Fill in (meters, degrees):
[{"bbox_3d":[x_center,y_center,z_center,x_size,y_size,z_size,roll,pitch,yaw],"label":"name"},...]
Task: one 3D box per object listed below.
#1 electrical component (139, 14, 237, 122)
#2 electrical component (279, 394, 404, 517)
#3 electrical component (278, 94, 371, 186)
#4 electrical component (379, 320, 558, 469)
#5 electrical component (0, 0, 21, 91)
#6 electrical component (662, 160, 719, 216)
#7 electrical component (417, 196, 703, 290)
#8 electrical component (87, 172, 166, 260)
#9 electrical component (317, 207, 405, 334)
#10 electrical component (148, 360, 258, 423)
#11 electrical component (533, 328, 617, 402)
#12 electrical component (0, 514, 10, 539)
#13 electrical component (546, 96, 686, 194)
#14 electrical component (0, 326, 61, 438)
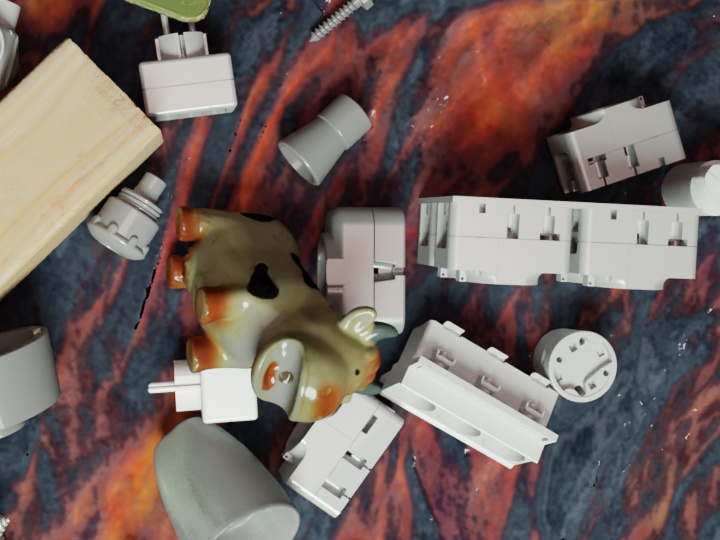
[{"bbox_3d":[-0.129,-0.152,0.787,0.066,0.047,0.076,-9,94,-9],"label":"electrical component"},{"bbox_3d":[-0.018,0.131,0.819,0.056,0.050,0.089,37,86,-10],"label":"electrical component"},{"bbox_3d":[-0.024,-0.101,0.812,0.065,0.044,0.044,-44,99,-10],"label":"electrical component"},{"bbox_3d":[0.086,0.094,0.825,0.121,0.079,0.063,31,66,-10],"label":"electrical component"},{"bbox_3d":[-0.260,-0.168,0.748,0.043,0.077,0.079,15,90,-10],"label":"electrical component"},{"bbox_3d":[0.275,-0.064,0.845,0.043,0.081,0.043,0,93,-10],"label":"electrical component"},{"bbox_3d":[0.145,-0.020,0.812,0.186,0.105,0.060,2,92,-10],"label":"electrical component"},{"bbox_3d":[-0.166,-0.042,0.789,0.048,0.048,0.062,33,80,-10],"label":"electrical component"},{"bbox_3d":[0.000,0.000,0.814,0.059,0.054,0.095,0,93,-10],"label":"electrical component"},{"bbox_3d":[-0.117,0.084,0.792,0.077,0.066,0.047,-3,93,-10],"label":"electrical component"},{"bbox_3d":[0.168,0.073,0.850,0.055,0.047,0.055,-1,93,-10],"label":"electrical component"},{"bbox_3d":[-0.296,0.193,0.768,0.096,0.061,0.061,-20,96,-8],"label":"electrical component"},{"bbox_3d":[0.199,-0.100,0.845,0.089,0.050,0.055,-19,96,-9],"label":"electrical component"},{"bbox_3d":[-0.262,0.086,0.748,0.108,0.108,0.060,-17,101,-9],"label":"electrical component"}]
